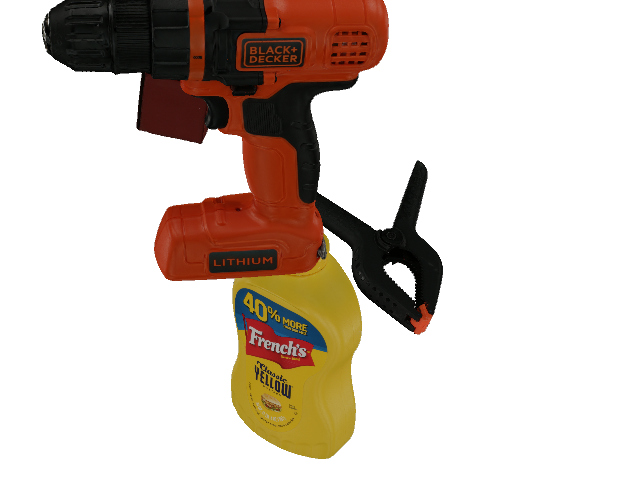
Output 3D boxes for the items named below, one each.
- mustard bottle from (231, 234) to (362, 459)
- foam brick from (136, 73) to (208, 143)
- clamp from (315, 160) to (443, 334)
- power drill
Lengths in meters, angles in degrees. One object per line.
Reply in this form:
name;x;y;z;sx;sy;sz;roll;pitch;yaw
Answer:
mustard bottle;-0.017;0.061;0.742;0.096;0.192;0.058;27;43;28
foam brick;-0.105;-0.119;0.814;0.053;0.051;0.078;12;35;0
clamp;0.057;0.003;1.096;0.164;0.210;0.036;-4;-36;-15
power drill;-0.060;-0.061;0.615;0.184;0.188;0.057;-2;43;-9
